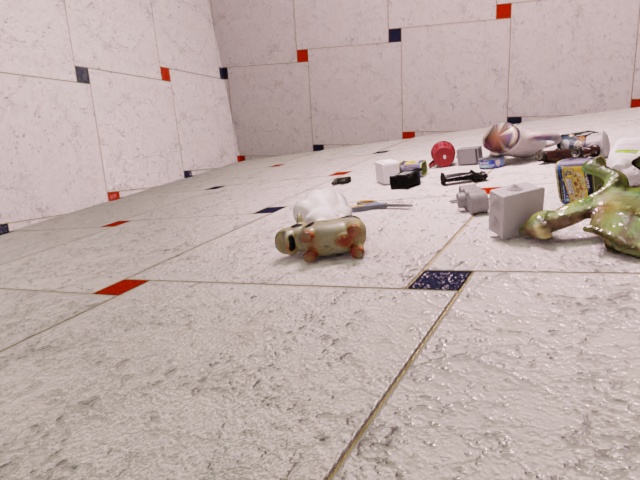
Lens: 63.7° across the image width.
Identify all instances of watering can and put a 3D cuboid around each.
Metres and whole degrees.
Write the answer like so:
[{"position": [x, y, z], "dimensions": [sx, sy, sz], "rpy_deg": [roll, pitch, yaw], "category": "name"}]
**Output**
[{"position": [0.666, -0.338, 1.814], "dimensions": [0.224, 0.104, 0.347], "rpy_deg": [4, -2, -26], "category": "watering can"}]

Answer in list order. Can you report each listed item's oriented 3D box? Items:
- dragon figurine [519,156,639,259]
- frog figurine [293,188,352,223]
[{"position": [0.535, -0.036, 0.828], "dimensions": [0.410, 0.120, 0.247], "rpy_deg": [2, 35, 37], "category": "dragon figurine"}, {"position": [0.004, -0.060, 1.184], "dimensions": [0.137, 0.122, 0.160], "rpy_deg": [11, 5, 7], "category": "frog figurine"}]
